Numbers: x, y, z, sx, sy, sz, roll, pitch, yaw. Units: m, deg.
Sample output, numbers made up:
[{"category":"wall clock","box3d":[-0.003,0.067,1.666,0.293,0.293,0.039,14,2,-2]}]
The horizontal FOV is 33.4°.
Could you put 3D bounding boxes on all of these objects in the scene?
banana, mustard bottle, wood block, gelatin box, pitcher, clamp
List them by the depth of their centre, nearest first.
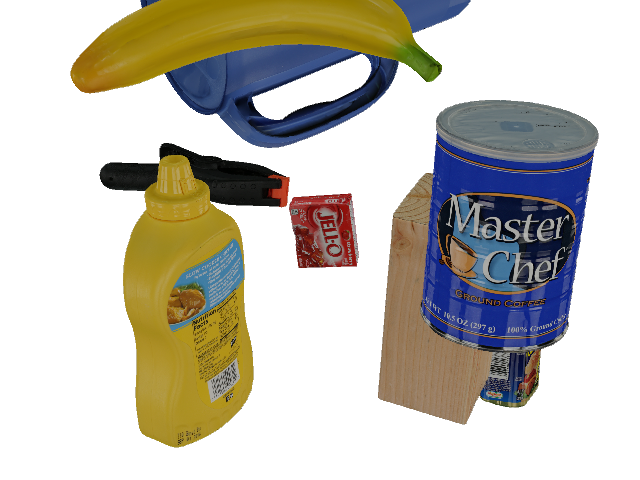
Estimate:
[{"category":"banana","box3d":[-0.035,-0.114,0.577,0.197,0.037,0.069,-5,46,-9]},{"category":"mustard bottle","box3d":[-0.088,0.035,0.703,0.058,0.192,0.096,16,33,30]},{"category":"pitcher","box3d":[0.001,-0.181,0.799,0.242,0.149,0.145,-22,39,-25]},{"category":"wood block","box3d":[0.115,0.055,0.985,0.091,0.206,0.090,15,35,19]},{"category":"clamp","box3d":[-0.115,-0.057,0.990,0.172,0.039,0.120,12,26,29]},{"category":"gelatin box","box3d":[0.005,-0.011,1.286,0.073,0.089,0.030,-2,29,11]}]

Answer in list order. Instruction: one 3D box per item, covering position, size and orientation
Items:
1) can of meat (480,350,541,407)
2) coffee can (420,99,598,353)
[{"category":"can of meat","box3d":[0.212,0.130,1.181,0.058,0.084,0.102,6,11,23]},{"category":"coffee can","box3d":[0.122,-0.011,0.710,0.103,0.140,0.103,2,25,-1]}]
